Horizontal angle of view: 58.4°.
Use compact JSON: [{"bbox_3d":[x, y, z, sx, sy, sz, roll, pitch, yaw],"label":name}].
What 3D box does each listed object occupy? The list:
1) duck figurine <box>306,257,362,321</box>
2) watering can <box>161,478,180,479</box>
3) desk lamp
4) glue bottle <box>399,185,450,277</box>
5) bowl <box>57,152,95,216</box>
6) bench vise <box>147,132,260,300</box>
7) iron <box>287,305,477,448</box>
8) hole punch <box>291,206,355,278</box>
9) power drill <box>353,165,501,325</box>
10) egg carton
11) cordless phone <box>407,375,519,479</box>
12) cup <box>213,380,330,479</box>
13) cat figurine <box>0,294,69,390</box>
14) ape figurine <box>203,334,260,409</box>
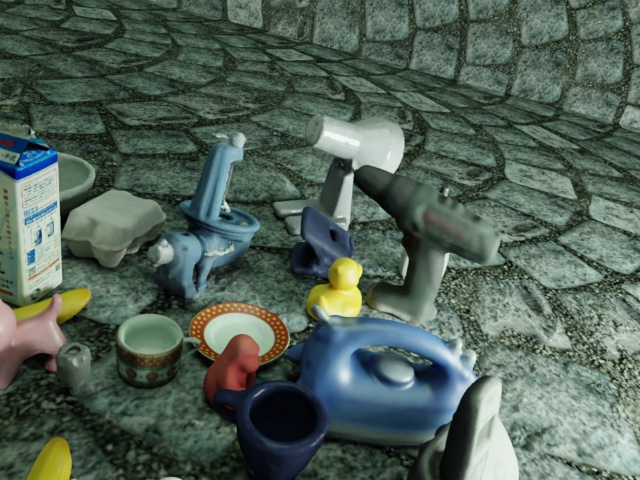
[{"bbox_3d":[0.027,0.068,0.842,0.077,0.086,0.105,29,33,27],"label":"duck figurine"},{"bbox_3d":[-0.132,0.233,0.381,0.172,0.194,0.101,16,29,7],"label":"watering can"},{"bbox_3d":[0.036,-0.127,1.055,0.204,0.213,0.117,-6,34,-30],"label":"desk lamp"},{"bbox_3d":[0.187,-0.011,0.953,0.078,0.173,0.037,11,29,-2],"label":"glue bottle"},{"bbox_3d":[-0.453,-0.080,0.928,0.167,0.075,0.167,9,29,-5],"label":"bowl"},{"bbox_3d":[-0.152,-0.034,0.814,0.121,0.220,0.207,14,29,3],"label":"bench vise"},{"bbox_3d":[0.091,0.150,0.666,0.258,0.141,0.118,10,29,-5],"label":"iron"},{"bbox_3d":[0.009,0.003,0.942,0.101,0.091,0.108,10,29,-4],"label":"hole punch"},{"bbox_3d":[0.138,0.013,0.855,0.229,0.208,0.076,19,30,11],"label":"power drill"},{"bbox_3d":[-0.315,-0.022,0.884,0.107,0.069,0.150,18,30,11],"label":"egg carton"},{"bbox_3d":[0.159,0.198,0.564,0.094,0.185,0.148,29,33,28],"label":"cordless phone"},{"bbox_3d":[-0.056,0.199,0.571,0.117,0.095,0.092,17,30,8],"label":"cup"},{"bbox_3d":[-0.339,0.096,0.619,0.128,0.118,0.067,-17,40,-41],"label":"cat figurine"},{"bbox_3d":[-0.091,0.148,0.650,0.076,0.092,0.078,16,29,6],"label":"ape figurine"}]
